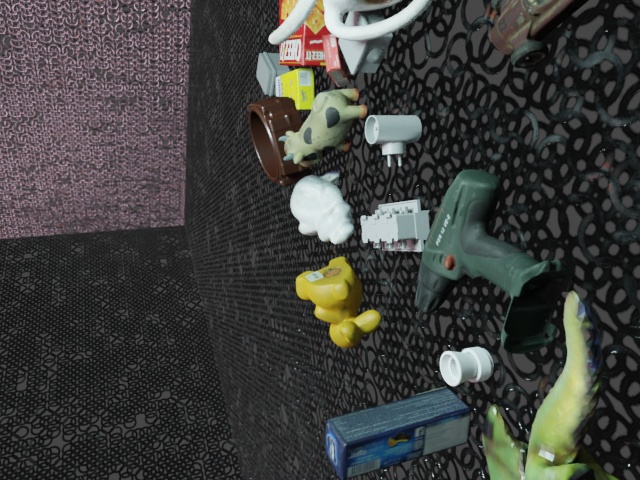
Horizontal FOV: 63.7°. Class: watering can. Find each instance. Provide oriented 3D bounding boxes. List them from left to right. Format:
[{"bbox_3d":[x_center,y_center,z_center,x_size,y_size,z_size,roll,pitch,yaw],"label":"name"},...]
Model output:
[{"bbox_3d":[0.040,-0.424,0.809,0.348,0.104,0.223,9,98,41],"label":"watering can"}]

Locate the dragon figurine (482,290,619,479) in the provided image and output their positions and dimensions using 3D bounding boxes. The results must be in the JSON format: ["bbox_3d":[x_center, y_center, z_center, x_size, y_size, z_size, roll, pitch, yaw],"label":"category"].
[{"bbox_3d":[0.234,0.254,0.555,0.242,0.122,0.412,162,105,-76],"label":"dragon figurine"}]

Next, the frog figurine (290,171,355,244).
[{"bbox_3d":[0.003,-0.053,1.044,0.135,0.122,0.163,-47,36,36],"label":"frog figurine"}]
